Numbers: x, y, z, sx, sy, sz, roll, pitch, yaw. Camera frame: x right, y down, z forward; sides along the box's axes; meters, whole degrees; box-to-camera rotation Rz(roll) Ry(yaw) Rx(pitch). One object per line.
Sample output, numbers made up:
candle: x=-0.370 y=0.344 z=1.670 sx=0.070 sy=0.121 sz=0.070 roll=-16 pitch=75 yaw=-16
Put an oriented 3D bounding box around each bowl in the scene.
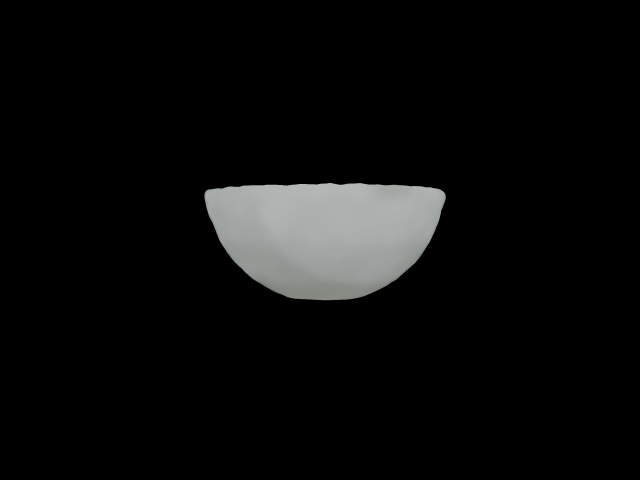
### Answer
bowl: x=0.004 y=0.001 z=0.400 sx=0.167 sy=0.075 sz=0.167 roll=0 pitch=2 yaw=0
